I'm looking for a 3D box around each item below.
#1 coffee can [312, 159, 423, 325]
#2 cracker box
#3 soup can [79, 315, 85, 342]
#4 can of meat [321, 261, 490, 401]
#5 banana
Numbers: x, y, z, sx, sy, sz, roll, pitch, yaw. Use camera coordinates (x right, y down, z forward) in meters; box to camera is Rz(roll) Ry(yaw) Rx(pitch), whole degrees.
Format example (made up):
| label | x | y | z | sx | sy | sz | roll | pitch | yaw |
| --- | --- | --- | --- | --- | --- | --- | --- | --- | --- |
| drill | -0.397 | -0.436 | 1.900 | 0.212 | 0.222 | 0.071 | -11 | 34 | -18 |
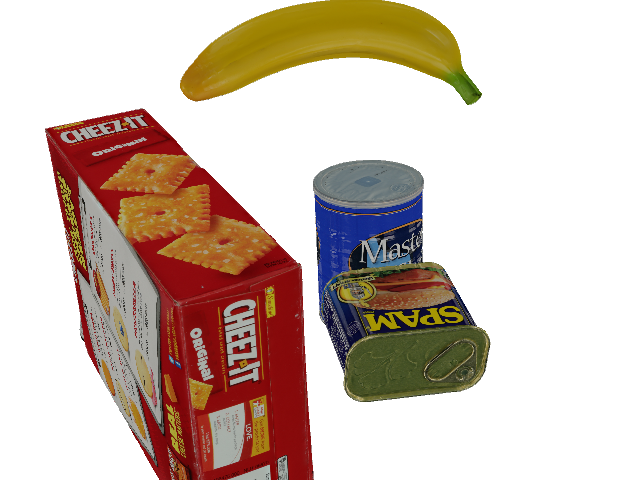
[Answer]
| label | x | y | z | sx | sy | sz | roll | pitch | yaw |
| --- | --- | --- | --- | --- | --- | --- | --- | --- | --- |
| coffee can | 0.047 | 0.007 | 1.014 | 0.103 | 0.140 | 0.103 | -2 | 26 | 1 |
| cracker box | -0.081 | 0.041 | 0.595 | 0.072 | 0.164 | 0.214 | -16 | 33 | -22 |
| soup can | -0.186 | 0.041 | 0.974 | 0.068 | 0.102 | 0.068 | 5 | 21 | -2 |
| can of meat | 0.057 | 0.062 | 0.754 | 0.102 | 0.057 | 0.084 | -5 | 34 | -12 |
| banana | 0.008 | -0.123 | 0.683 | 0.197 | 0.069 | 0.037 | -2 | -27 | -12 |
